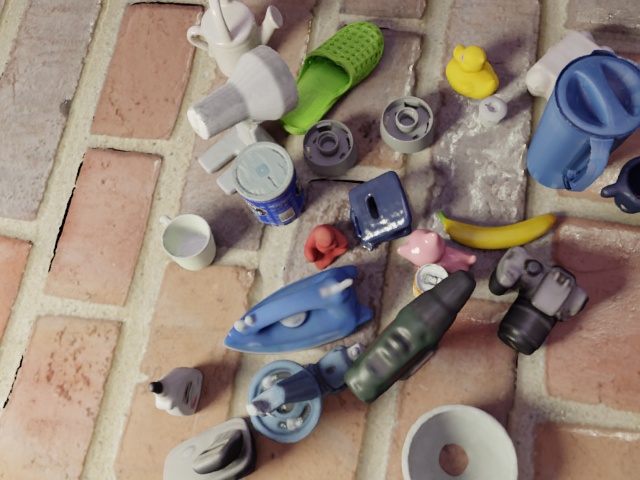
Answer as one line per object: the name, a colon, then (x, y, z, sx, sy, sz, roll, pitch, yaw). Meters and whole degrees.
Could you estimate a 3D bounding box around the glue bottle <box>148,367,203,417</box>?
glue bottle: (-0.228, 0.233, 0.886, 0.037, 0.173, 0.078, 3, 74, 8)

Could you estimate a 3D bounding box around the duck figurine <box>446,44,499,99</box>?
duck figurine: (0.279, -0.311, 1.034, 0.077, 0.086, 0.104, -45, 74, -7)

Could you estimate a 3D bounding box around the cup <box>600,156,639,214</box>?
cup: (0.507, -0.076, 0.934, 0.117, 0.095, 0.091, -12, 73, 3)

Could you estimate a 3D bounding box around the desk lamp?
desk lamp: (-0.131, -0.204, 0.982, 0.203, 0.214, 0.117, -42, 73, -6)

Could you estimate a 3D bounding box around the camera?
camera: (0.327, 0.099, 0.899, 0.143, 0.101, 0.137, 34, 80, 15)

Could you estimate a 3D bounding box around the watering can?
watering can: (-0.158, -0.392, 1.051, 0.173, 0.194, 0.101, -26, 72, -1)

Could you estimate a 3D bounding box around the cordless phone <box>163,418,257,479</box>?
cordless phone: (-0.176, 0.328, 0.845, 0.147, 0.185, 0.094, -28, 72, -2)

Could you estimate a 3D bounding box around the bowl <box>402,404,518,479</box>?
bowl: (0.205, 0.332, 0.859, 0.167, 0.075, 0.167, -2, 73, 6)

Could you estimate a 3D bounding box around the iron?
iron: (-0.051, 0.118, 0.916, 0.258, 0.141, 0.118, -21, 72, 0)

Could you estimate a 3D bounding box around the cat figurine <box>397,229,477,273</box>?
cat figurine: (0.192, 0.021, 0.929, 0.127, 0.118, 0.067, 16, 76, 11)

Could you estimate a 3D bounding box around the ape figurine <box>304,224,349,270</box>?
ape figurine: (0.009, 0.003, 0.969, 0.077, 0.092, 0.076, -1, 73, 6)

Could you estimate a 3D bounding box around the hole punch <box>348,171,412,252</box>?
hole punch: (0.100, -0.049, 0.974, 0.101, 0.091, 0.108, -16, 72, 2)

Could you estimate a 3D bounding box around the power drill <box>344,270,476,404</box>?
power drill: (0.134, 0.146, 0.851, 0.230, 0.208, 0.075, -44, 73, -7)

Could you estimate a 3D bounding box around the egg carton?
egg carton: (0.445, -0.302, 1.020, 0.150, 0.069, 0.107, -43, 74, -7)

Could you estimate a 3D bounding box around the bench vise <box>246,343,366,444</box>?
bench vise: (-0.032, 0.208, 0.846, 0.121, 0.220, 0.207, 38, 81, 16)
